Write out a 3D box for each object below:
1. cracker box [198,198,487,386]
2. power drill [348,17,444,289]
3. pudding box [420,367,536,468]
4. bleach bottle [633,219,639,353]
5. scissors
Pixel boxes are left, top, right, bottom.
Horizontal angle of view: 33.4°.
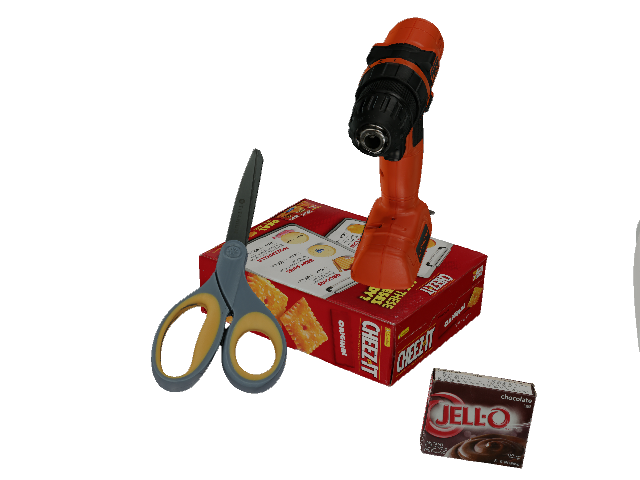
[{"bbox_3d":[0.020,0.042,0.985,0.214,0.072,0.163,19,31,32],"label":"cracker box"},{"bbox_3d":[0.057,-0.058,0.821,0.057,0.188,0.184,10,35,12],"label":"power drill"},{"bbox_3d":[0.170,0.191,1.155,0.113,0.090,0.039,7,21,2],"label":"pudding box"},{"bbox_3d":[0.278,0.020,0.766,0.103,0.068,0.250,6,20,15],"label":"bleach bottle"},{"bbox_3d":[-0.045,0.023,0.728,0.096,0.201,0.016,22,-33,11],"label":"scissors"}]
